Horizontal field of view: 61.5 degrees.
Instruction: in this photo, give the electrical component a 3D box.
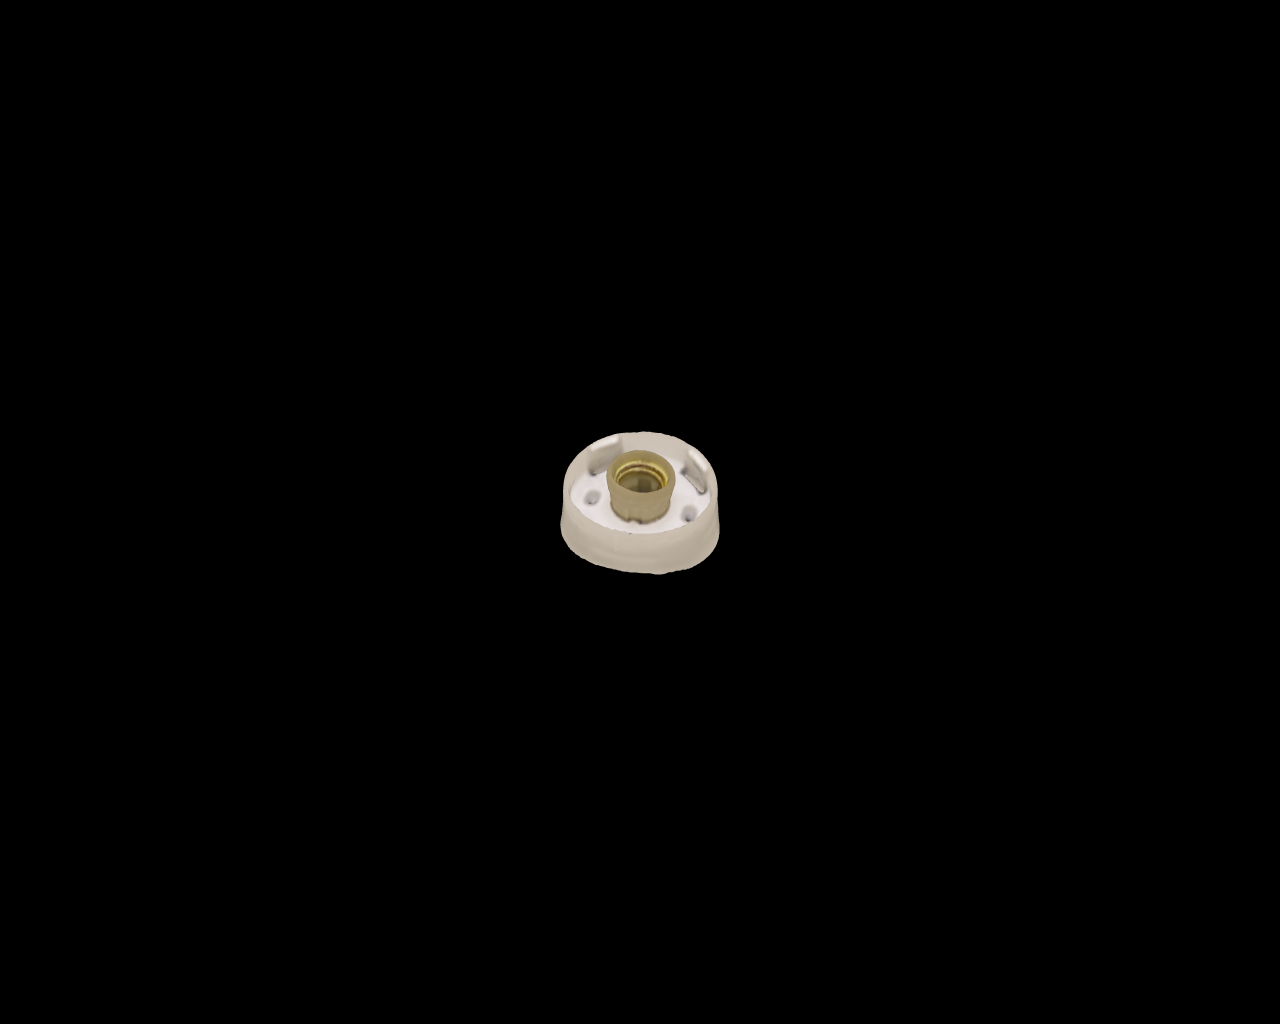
[{"bbox_3d":[0.001,-0.003,0.650,0.099,0.099,0.064,0,-44,0],"label":"electrical component"}]
